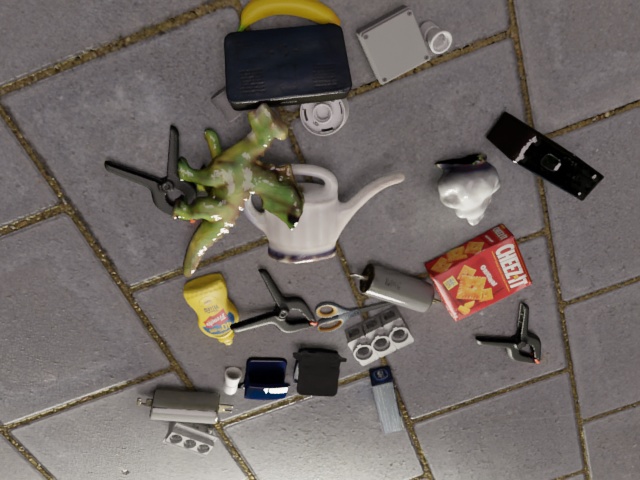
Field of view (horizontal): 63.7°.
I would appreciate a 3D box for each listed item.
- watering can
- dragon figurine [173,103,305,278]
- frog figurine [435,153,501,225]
[{"bbox_3d":[0.003,-0.055,1.102,0.347,0.106,0.220,0,118,2],"label":"watering can"},{"bbox_3d":[-0.153,-0.079,1.026,0.243,0.124,0.402,14,116,9],"label":"dragon figurine"},{"bbox_3d":[0.328,-0.099,1.126,0.138,0.123,0.157,-19,109,-19],"label":"frog figurine"}]
